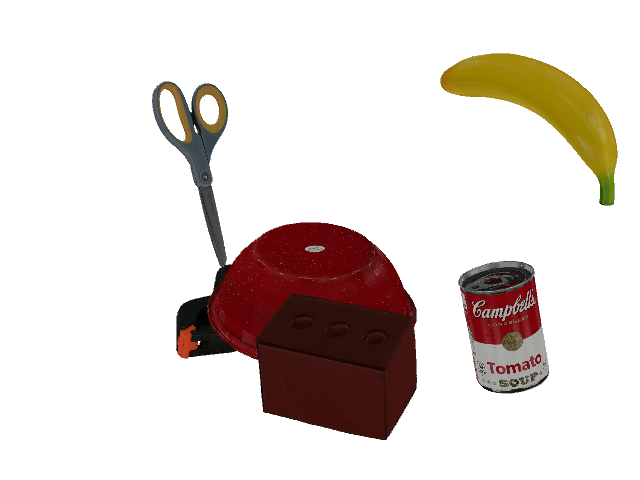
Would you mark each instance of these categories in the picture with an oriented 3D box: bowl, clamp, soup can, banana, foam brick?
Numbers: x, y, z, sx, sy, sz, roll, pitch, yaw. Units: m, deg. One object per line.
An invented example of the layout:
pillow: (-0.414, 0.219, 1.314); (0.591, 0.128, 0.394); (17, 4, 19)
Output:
bowl: (-0.005, 0.030, 0.810); (0.162, 0.055, 0.162); (2, 28, -1)
clamp: (-0.093, 0.068, 1.054); (0.120, 0.039, 0.171); (18, 21, 33)
soup can: (0.166, 0.078, 0.966); (0.068, 0.102, 0.068); (-12, 18, 4)
banana: (0.167, -0.107, 0.839); (0.037, 0.070, 0.198); (3, 32, -43)
foam brick: (0.010, 0.070, 0.602); (0.078, 0.051, 0.053); (9, 31, 20)

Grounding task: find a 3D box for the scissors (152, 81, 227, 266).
scissors: (-0.115, -0.082, 1.147); (0.096, 0.202, 0.016); (-33, 13, -35)
